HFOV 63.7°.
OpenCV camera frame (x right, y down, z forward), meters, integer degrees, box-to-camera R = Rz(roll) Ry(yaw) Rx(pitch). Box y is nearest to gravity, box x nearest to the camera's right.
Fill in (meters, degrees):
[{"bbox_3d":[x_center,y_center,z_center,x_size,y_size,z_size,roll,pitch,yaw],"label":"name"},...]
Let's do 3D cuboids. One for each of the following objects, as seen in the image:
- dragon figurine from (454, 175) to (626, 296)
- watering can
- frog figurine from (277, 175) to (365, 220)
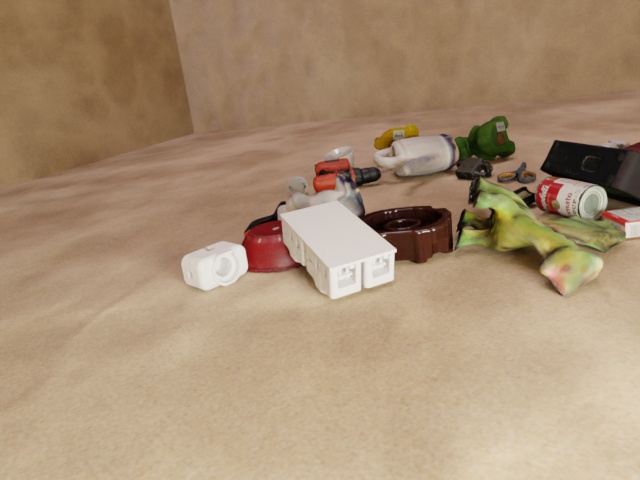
[{"bbox_3d":[0.352,-0.027,0.831,0.243,0.120,0.417,16,26,14],"label":"dragon figurine"},{"bbox_3d":[0.268,-0.218,1.379,0.224,0.102,0.352,-8,17,-5],"label":"watering can"},{"bbox_3d":[0.003,-0.051,1.004,0.160,0.120,0.140,-33,35,-5],"label":"frog figurine"}]
